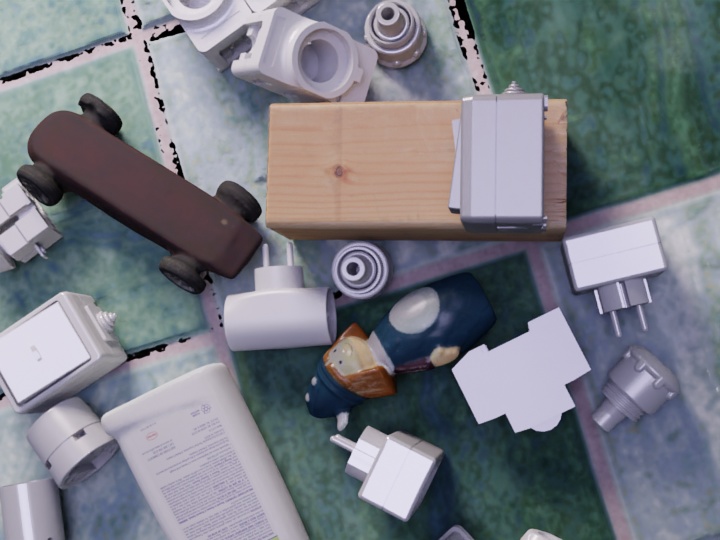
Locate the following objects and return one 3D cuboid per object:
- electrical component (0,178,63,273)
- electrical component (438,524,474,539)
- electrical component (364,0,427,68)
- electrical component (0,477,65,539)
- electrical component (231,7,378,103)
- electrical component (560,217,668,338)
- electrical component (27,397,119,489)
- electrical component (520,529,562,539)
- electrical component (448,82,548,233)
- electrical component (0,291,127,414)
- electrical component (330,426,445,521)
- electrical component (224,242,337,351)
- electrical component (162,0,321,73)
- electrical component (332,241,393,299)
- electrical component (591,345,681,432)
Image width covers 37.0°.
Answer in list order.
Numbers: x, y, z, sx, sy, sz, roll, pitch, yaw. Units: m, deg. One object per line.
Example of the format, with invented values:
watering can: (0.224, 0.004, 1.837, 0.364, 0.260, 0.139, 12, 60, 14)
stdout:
electrical component: (-0.273, -0.030, 0.843, 0.055, 0.048, 0.066, -37, 80, -4)
electrical component: (0.063, 0.243, 0.748, 0.099, 0.048, 0.099, 46, 114, 10)
electrical component: (0.024, -0.181, 0.802, 0.048, 0.062, 0.048, -1, 84, 8)
electrical component: (-0.247, 0.201, 0.817, 0.043, 0.043, 0.081, -10, 83, 8)
electrical component: (-0.038, -0.152, 0.790, 0.089, 0.056, 0.050, 18, 87, -31)
electrical component: (0.185, 0.009, 0.767, 0.066, 0.047, 0.076, -14, 83, 7)
electrical component: (-0.218, 0.130, 0.815, 0.055, 0.055, 0.047, -43, 77, 3)
electrical component: (0.124, 0.217, 0.763, 0.035, 0.035, 0.061, 19, 90, 10)
electrical component: (0.089, -0.073, 0.690, 0.061, 0.062, 0.096, 0, 85, 9)
electrical component: (-0.229, 0.060, 0.819, 0.096, 0.061, 0.061, -33, 81, 4)
electrical component: (0.014, 0.135, 0.763, 0.076, 0.083, 0.047, 26, 89, 10)
electrical component: (-0.060, 0.019, 0.805, 0.077, 0.044, 0.079, -4, 84, 8)
electrical component: (-0.079, -0.237, 0.824, 0.150, 0.062, 0.089, -35, 81, 4)
electrical component: (0.000, 0.000, 0.788, 0.043, 0.062, 0.043, 0, 89, 9)
electrical component: (0.191, 0.087, 0.761, 0.048, 0.048, 0.062, 44, 99, 10)
